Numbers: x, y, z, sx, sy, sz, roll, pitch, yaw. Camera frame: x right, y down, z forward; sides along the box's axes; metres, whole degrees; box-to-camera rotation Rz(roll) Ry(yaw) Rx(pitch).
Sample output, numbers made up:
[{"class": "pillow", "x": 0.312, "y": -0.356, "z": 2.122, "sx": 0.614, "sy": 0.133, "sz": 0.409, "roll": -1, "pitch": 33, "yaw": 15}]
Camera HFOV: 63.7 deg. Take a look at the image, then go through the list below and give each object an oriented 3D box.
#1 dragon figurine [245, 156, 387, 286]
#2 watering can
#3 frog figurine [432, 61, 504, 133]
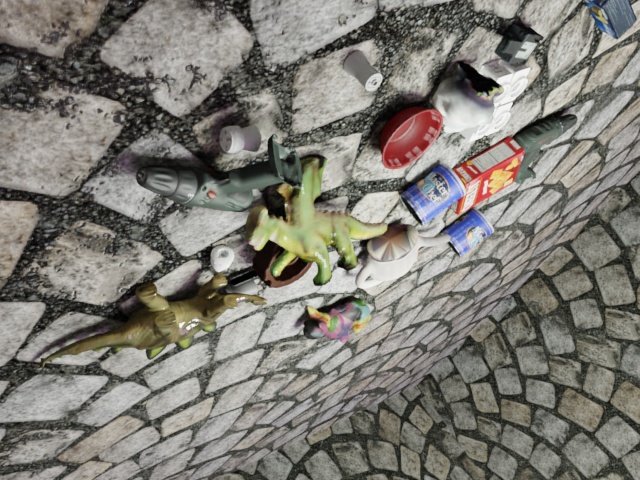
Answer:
[{"class": "dragon figurine", "x": 0.003, "y": -0.053, "z": 1.059, "sx": 0.416, "sy": 0.123, "sz": 0.238, "roll": -29, "pitch": 124, "yaw": -41}, {"class": "watering can", "x": 0.248, "y": 0.027, "z": 1.513, "sx": 0.350, "sy": 0.106, "sz": 0.219, "roll": -30, "pitch": 152, "yaw": -12}, {"class": "frog figurine", "x": 0.301, "y": -0.279, "z": 1.104, "sx": 0.137, "sy": 0.126, "sz": 0.156, "roll": 13, "pitch": 143, "yaw": -14}]
